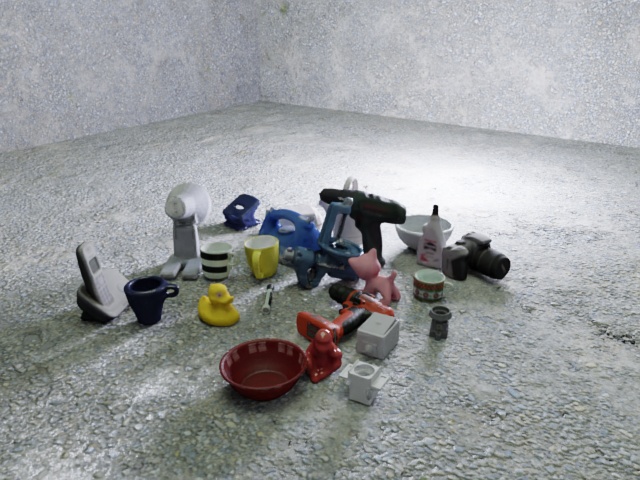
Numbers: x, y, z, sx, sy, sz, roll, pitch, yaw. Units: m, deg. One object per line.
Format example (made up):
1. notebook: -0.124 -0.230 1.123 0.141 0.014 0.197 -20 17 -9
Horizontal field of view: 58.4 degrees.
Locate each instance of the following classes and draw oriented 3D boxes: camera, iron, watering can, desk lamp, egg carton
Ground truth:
1. camera: 0.403 0.044 1.457 0.143 0.101 0.136 -15 27 -29
2. iron: -0.096 -0.027 1.586 0.257 0.141 0.119 20 31 40
3. watering can: 0.079 -0.092 1.667 0.172 0.194 0.101 1 23 5
4. desk lamp: -0.356 -0.032 1.513 0.118 0.214 0.203 -1 23 0
5. egg carton: -0.069 -0.060 1.756 0.150 0.069 0.107 -6 24 -13

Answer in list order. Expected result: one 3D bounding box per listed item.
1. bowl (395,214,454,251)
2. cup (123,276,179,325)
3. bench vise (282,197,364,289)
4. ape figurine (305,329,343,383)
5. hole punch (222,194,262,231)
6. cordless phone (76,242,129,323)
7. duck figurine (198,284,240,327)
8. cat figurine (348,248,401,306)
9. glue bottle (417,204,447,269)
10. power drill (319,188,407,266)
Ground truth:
1. bowl: 0.293 -0.013 1.629 0.167 0.075 0.167 0 23 0
2. cup: -0.366 0.137 1.265 0.118 0.095 0.091 -2 23 -3
3. bench vise: 0.019 0.009 1.398 0.208 0.220 0.121 -14 26 -29
4. ape figurine: 0.004 0.212 1.084 0.078 0.092 0.076 0 23 1
5. hole punch: -0.245 -0.088 1.800 0.108 0.091 0.101 20 31 40
6. cordless phone: -0.490 0.078 1.291 0.094 0.185 0.147 1 23 3
7. duck figurine: -0.229 0.137 1.275 0.104 0.086 0.078 14 27 31
8. cat figurine: 0.130 0.081 1.357 0.127 0.118 0.067 18 30 38
9. glue bottle: 0.297 -0.012 1.501 0.078 0.173 0.037 12 26 27
10. power drill: 0.111 -0.033 1.509 0.229 0.208 0.075 2 23 7
